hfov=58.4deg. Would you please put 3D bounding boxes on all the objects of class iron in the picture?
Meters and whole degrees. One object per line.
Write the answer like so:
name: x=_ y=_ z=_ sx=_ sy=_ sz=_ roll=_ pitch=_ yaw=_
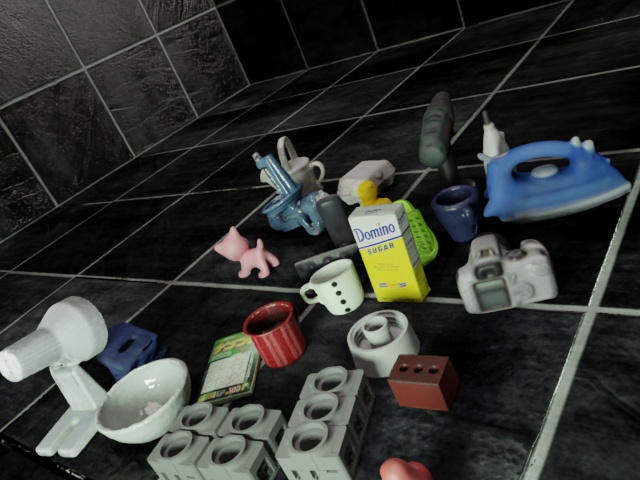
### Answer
iron: x=0.422 y=-0.125 z=1.054 sx=0.257 sy=0.142 sz=0.119 roll=-13 pitch=27 yaw=22

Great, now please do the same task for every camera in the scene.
camera: x=0.288 y=0.032 z=0.910 sx=0.143 sy=0.101 sz=0.137 roll=-15 pitch=27 yaw=19

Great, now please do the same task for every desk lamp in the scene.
desk lamp: x=-0.455 y=0.236 z=1.020 sx=0.117 sy=0.214 sz=0.203 roll=-11 pitch=28 yaw=26

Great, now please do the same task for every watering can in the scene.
watering can: x=-0.076 y=-0.181 z=1.532 sx=0.173 sy=0.194 sz=0.100 roll=-23 pitch=25 yaw=2

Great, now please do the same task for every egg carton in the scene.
egg carton: x=0.118 y=-0.147 z=1.446 sx=0.107 sy=0.069 sz=0.150 roll=6 pitch=38 yaw=47

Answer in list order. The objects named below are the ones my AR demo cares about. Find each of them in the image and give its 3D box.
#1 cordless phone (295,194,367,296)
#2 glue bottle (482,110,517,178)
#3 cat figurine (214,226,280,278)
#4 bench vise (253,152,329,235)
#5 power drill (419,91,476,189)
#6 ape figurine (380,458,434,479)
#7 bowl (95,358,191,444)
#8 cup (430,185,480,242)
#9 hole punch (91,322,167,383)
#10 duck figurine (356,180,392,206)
cordless phone: x=0.010 y=0.004 z=1.106 sx=0.147 sy=0.185 sz=0.094 roll=-20 pitch=26 yaw=9
glue bottle: x=0.365 y=-0.191 z=1.194 sx=0.037 sy=0.173 sz=0.078 roll=6 pitch=38 yaw=47
cat figurine: x=-0.171 y=0.024 z=1.303 sx=0.127 sy=0.118 sz=0.067 roll=-5 pitch=31 yaw=35
bench vise: x=-0.066 y=-0.122 z=1.378 sx=0.206 sy=0.220 sz=0.121 roll=-11 pitch=28 yaw=26
power drill: x=0.270 y=-0.188 z=1.230 sx=0.075 sy=0.209 sz=0.230 roll=-10 pitch=28 yaw=26
ape figurine: x=0.093 y=0.271 z=0.620 sx=0.078 sy=0.092 sz=0.075 roll=-36 pitch=28 yaw=-23
bowl: x=-0.279 y=0.278 z=0.949 sx=0.167 sy=0.075 sz=0.167 roll=-19 pitch=25 yaw=10
cup: x=0.268 y=-0.040 z=1.075 sx=0.091 sy=0.095 sz=0.117 roll=-24 pitch=25 yaw=0
hole punch: x=-0.374 y=0.219 z=1.128 sx=0.100 sy=0.091 sz=0.109 roll=-8 pitch=30 yaw=31
duck figurine: x=0.120 y=-0.096 z=1.323 sx=0.078 sy=0.086 sz=0.104 roll=-33 pitch=26 yaw=-18
